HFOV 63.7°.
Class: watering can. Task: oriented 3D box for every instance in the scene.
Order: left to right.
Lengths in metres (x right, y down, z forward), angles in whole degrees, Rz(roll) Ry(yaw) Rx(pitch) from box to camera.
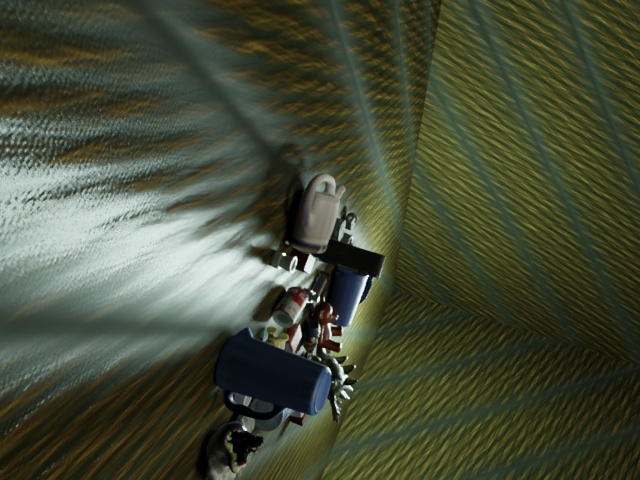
[{"bbox_3d":[0.004,-0.073,1.441,0.348,0.104,0.223,-5,111,-74],"label":"watering can"}]

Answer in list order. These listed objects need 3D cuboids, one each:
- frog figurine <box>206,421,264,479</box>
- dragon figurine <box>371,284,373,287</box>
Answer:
[{"bbox_3d":[-0.233,0.520,1.246,0.157,0.122,0.140,-41,-165,33],"label":"frog figurine"},{"bbox_3d":[0.125,0.264,2.305,0.246,0.123,0.402,-50,156,-18],"label":"dragon figurine"}]
